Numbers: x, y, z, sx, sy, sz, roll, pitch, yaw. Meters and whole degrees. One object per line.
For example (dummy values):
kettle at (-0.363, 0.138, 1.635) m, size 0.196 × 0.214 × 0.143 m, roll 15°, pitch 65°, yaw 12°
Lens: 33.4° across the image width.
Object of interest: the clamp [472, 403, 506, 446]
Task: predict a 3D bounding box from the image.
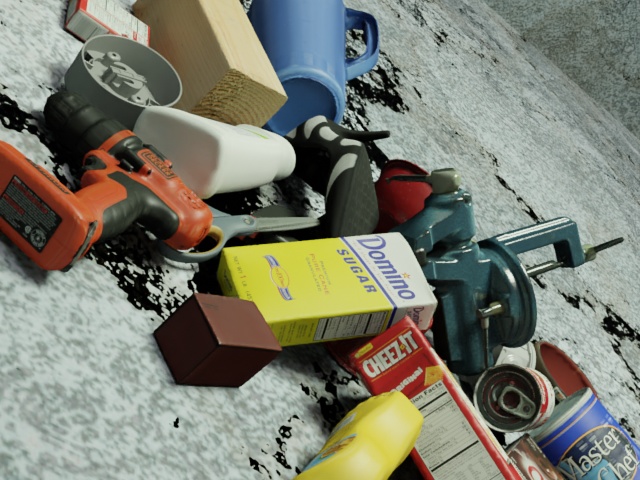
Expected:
clamp at (0.123, 0.157, 1.071) m, size 0.171 × 0.039 × 0.120 m, roll 46°, pitch 5°, yaw 4°

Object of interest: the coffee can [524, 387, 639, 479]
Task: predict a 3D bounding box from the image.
coffee can at (0.296, 0.245, 1.152) m, size 0.140 × 0.103 × 0.102 m, roll 50°, pitch 23°, yaw 8°

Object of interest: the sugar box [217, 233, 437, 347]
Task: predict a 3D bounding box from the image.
sugar box at (0.006, 0.043, 0.948) m, size 0.176 × 0.048 × 0.093 m, roll -8°, pitch 48°, yaw -19°

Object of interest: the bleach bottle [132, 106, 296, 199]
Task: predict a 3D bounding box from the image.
bleach bottle at (-0.083, -0.084, 1.057) m, size 0.103 × 0.068 × 0.250 m, roll 25°, pitch 11°, yaw 20°

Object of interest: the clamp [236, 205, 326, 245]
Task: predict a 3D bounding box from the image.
clamp at (-0.007, 0.001, 1.111) m, size 0.209 × 0.036 × 0.165 m, roll 20°, pitch 26°, yaw -40°

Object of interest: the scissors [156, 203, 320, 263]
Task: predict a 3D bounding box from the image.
scissors at (-0.087, -0.025, 0.995) m, size 0.096 × 0.016 × 0.201 m, roll 45°, pitch 34°, yaw 16°

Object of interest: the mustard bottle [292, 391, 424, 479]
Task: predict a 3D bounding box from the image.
mustard bottle at (0.013, 0.179, 0.782) m, size 0.058 × 0.096 × 0.191 m, roll 48°, pitch 23°, yaw 5°

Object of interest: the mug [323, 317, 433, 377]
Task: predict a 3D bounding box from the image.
mug at (0.046, 0.072, 1.031) m, size 0.117 × 0.082 × 0.093 m, roll 30°, pitch 29°, yaw -34°

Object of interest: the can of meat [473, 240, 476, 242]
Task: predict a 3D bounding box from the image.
can of meat at (0.197, 0.045, 1.367) m, size 0.102 × 0.057 × 0.084 m, roll 28°, pitch 27°, yaw -38°

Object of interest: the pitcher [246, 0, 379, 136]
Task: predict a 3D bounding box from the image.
pitcher at (-0.016, -0.227, 1.339) m, size 0.144 × 0.149 × 0.243 m, roll 36°, pitch 29°, yaw -26°

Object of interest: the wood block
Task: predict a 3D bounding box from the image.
wood block at (-0.125, -0.209, 1.183) m, size 0.090 × 0.091 × 0.206 m, roll 22°, pitch 33°, yaw -45°

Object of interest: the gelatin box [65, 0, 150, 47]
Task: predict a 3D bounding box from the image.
gelatin box at (-0.221, -0.222, 1.117) m, size 0.089 × 0.030 × 0.073 m, roll 34°, pitch 25°, yaw -28°

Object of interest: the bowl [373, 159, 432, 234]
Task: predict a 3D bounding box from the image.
bowl at (0.102, -0.011, 1.233) m, size 0.055 × 0.162 × 0.162 m, roll -32°, pitch 76°, yaw -22°

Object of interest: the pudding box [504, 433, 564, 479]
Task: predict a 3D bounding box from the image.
pudding box at (0.221, 0.261, 1.079) m, size 0.113 × 0.039 × 0.089 m, roll 51°, pitch 23°, yaw 11°

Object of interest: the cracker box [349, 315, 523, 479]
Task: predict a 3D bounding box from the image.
cracker box at (0.120, 0.187, 0.929) m, size 0.214 × 0.072 × 0.164 m, roll 57°, pitch 3°, yaw 25°

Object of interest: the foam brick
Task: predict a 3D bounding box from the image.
foam brick at (-0.080, 0.080, 0.842) m, size 0.078 × 0.051 × 0.053 m, roll 14°, pitch 38°, yaw -52°

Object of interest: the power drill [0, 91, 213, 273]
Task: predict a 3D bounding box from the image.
power drill at (-0.191, -0.051, 0.849) m, size 0.184 × 0.057 × 0.187 m, roll 40°, pitch 24°, yaw 11°

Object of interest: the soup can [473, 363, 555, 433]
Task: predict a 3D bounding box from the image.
soup can at (0.200, 0.162, 1.089) m, size 0.068 × 0.068 × 0.102 m, roll 55°, pitch 11°, yaw 19°
